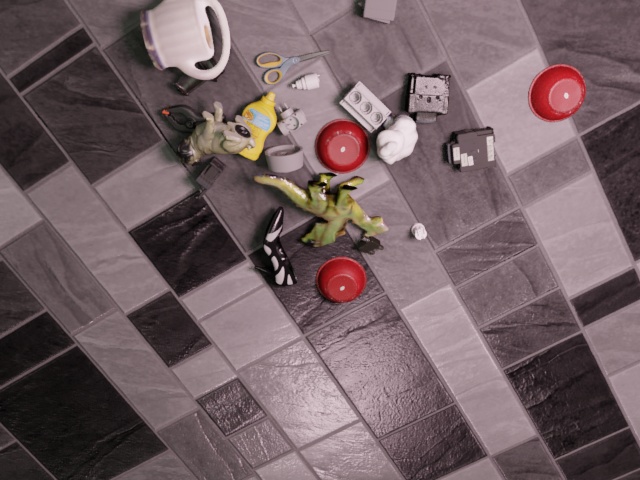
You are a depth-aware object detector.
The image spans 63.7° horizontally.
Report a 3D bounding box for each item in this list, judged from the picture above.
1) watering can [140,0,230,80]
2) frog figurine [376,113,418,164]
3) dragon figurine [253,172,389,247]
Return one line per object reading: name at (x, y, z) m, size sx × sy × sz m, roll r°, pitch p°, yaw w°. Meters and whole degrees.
watering can at (-0.358, -0.580, 1.330) m, size 0.224 × 0.104 × 0.346 m, roll -13°, pitch 96°, yaw 3°
frog figurine at (0.212, -0.271, 1.406) m, size 0.122 × 0.162 × 0.136 m, roll 31°, pitch 108°, yaw -13°
dragon figurine at (0.005, -0.075, 1.498) m, size 0.410 × 0.125 × 0.238 m, roll 4°, pitch 120°, yaw -9°
